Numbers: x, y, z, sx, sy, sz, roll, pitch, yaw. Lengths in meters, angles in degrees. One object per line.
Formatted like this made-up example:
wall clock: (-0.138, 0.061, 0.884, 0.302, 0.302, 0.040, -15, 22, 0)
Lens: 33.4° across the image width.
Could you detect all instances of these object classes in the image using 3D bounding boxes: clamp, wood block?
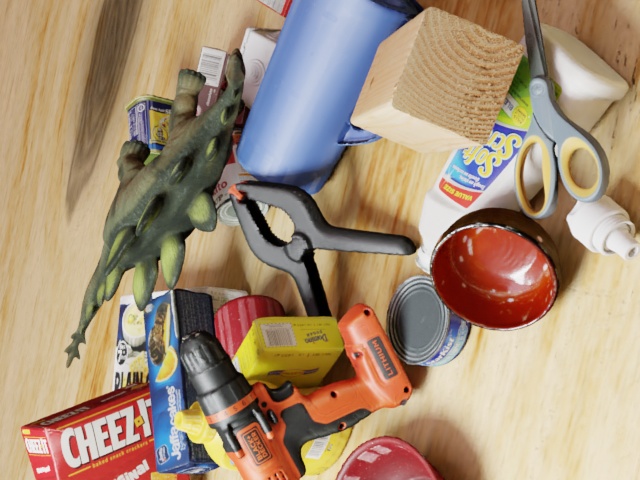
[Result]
clamp: (-0.007, 0.001, 1.122, 0.210, 0.036, 0.165, 47, 117, 11)
wood block: (0.098, -0.137, 0.963, 0.206, 0.090, 0.091, -158, 90, -82)

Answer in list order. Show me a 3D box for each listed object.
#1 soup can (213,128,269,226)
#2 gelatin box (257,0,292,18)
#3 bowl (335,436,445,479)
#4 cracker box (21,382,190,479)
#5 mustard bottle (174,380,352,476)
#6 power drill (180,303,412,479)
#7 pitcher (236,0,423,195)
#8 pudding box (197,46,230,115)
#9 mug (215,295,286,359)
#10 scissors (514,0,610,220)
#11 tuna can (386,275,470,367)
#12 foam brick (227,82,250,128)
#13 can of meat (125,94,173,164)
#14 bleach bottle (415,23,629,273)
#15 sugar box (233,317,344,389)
soup can: (-0.104, -0.076, 1.305, 0.069, 0.068, 0.102, -40, 52, 39)
gelatin box: (-0.041, -0.319, 1.320, 0.089, 0.030, 0.073, 42, 115, 49)
bowl: (0.077, 0.265, 0.992, 0.162, 0.055, 0.162, -18, 67, 49)
cracker box: (-0.233, 0.291, 1.239, 0.072, 0.163, 0.214, -10, 96, 49)
mustard bottle: (-0.061, 0.189, 1.076, 0.058, 0.191, 0.096, 47, 117, 47)
power drill: (-0.021, 0.136, 1.014, 0.184, 0.187, 0.057, 63, 166, -6)
pitcher: (0.009, -0.167, 1.147, 0.149, 0.144, 0.243, -105, 37, -59)
pudding box: (-0.138, -0.183, 1.363, 0.090, 0.039, 0.113, -4, -71, -86)
mug: (-0.078, 0.122, 1.208, 0.117, 0.093, 0.081, 119, 147, -47)
scissors: (0.197, -0.115, 0.869, 0.096, 0.016, 0.202, 12, 103, 45)
tuna can: (0.104, 0.078, 1.025, 0.086, 0.033, 0.086, -18, 67, 48)
foam brick: (-0.083, -0.175, 1.318, 0.053, 0.051, 0.078, 12, 90, 51)
can of meat: (-0.206, -0.138, 1.426, 0.058, 0.101, 0.084, -28, 62, 45)
bleach bottle: (0.164, -0.065, 0.965, 0.251, 0.067, 0.103, -59, 44, 27)
sugar box: (-0.050, 0.146, 1.123, 0.176, 0.093, 0.048, 118, 145, -44)
